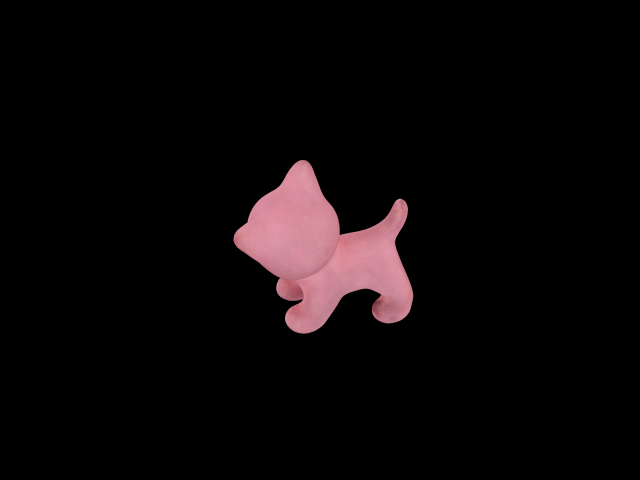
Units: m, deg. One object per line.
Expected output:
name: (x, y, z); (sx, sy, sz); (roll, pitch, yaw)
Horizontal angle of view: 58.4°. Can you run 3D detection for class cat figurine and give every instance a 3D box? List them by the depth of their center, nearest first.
cat figurine: (0.004, 0.001, 0.400); (0.128, 0.118, 0.067); (-8, 35, -11)
